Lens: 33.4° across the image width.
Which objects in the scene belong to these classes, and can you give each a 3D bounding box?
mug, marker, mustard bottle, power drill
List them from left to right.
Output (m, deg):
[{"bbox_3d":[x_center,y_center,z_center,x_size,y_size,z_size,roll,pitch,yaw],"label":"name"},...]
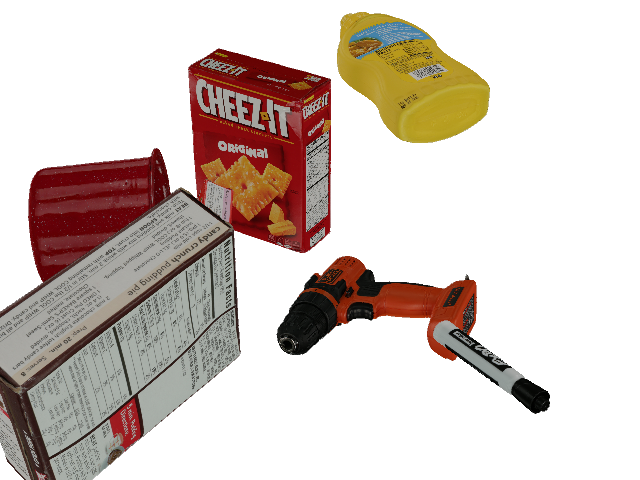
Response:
[{"bbox_3d":[-0.142,-0.010,0.712,0.081,0.093,0.117,-6,-2,-1],"label":"mug"},{"bbox_3d":[0.064,0.078,1.148,0.188,0.057,0.184,9,29,21],"label":"power drill"},{"bbox_3d":[0.070,-0.165,1.006,0.096,0.058,0.192,-20,44,-18],"label":"mustard bottle"},{"bbox_3d":[0.128,0.095,0.804,0.020,0.020,0.121,0,23,-34],"label":"marker"}]

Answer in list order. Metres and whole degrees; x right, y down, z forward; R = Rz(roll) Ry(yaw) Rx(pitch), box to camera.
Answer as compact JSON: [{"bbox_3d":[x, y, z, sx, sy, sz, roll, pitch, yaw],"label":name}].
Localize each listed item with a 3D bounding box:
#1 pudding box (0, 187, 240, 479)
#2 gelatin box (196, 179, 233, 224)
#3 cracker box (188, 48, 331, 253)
[{"bbox_3d":[-0.084,0.044,0.444,0.039,0.090,0.113,33,55,26],"label":"pudding box"},{"bbox_3d":[-0.104,-0.003,0.925,0.030,0.073,0.089,22,22,-14],"label":"gelatin box"},{"bbox_3d":[-0.073,-0.105,1.286,0.164,0.214,0.072,19,39,26],"label":"cracker box"}]
